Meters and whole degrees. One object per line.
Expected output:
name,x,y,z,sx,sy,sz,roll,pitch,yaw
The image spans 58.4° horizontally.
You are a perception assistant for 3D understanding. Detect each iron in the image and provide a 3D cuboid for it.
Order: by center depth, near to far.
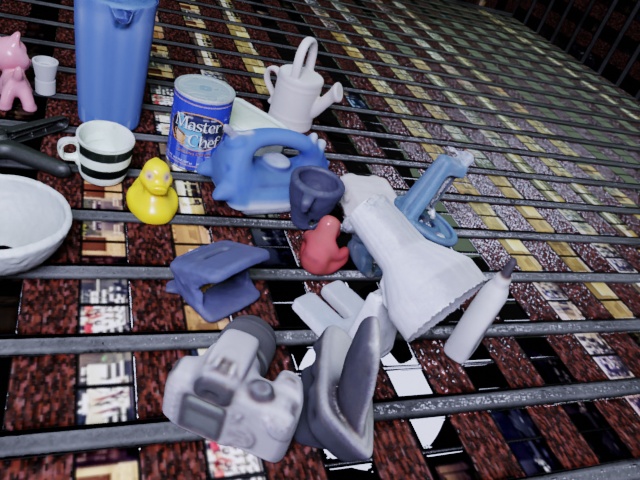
iron,-0.069,-0.134,0.980,0.259,0.141,0.118,-7,42,-33

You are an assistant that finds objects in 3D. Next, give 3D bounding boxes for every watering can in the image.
watering can,-0.035,-0.335,1.223,0.173,0.194,0.101,14,35,-8

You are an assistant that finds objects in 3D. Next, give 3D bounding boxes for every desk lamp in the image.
desk lamp,0.081,0.062,0.722,0.118,0.213,0.202,-20,51,-43

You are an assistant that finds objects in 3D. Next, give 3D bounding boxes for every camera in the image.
camera,-0.079,0.145,0.631,0.143,0.101,0.137,22,35,3

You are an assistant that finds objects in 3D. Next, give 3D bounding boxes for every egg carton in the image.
egg carton,0.086,-0.060,1.017,0.107,0.069,0.150,2,38,-24

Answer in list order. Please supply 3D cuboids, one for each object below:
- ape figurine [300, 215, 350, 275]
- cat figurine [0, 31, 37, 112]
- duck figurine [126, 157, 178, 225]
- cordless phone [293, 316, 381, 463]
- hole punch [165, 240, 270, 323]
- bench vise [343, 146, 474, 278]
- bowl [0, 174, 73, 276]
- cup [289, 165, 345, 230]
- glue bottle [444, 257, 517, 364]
ape figurine,0.008,0.003,0.874,0.077,0.092,0.076,37,38,23
cat figurine,-0.540,-0.305,1.007,0.067,0.118,0.127,-7,43,-33
duck figurine,-0.253,-0.086,0.875,0.078,0.086,0.104,1,39,-24
cordless phone,0.039,0.135,0.627,0.094,0.185,0.147,13,35,-9
hole punch,-0.136,0.039,0.757,0.101,0.091,0.109,37,38,23
bench vise,0.147,-0.037,0.883,0.208,0.220,0.121,-16,48,-40
bowl,-0.398,-0.008,0.708,0.167,0.075,0.167,13,35,-9
cup,-0.017,-0.056,0.940,0.091,0.095,0.118,21,35,3
glue bottle,0.229,0.092,0.789,0.037,0.173,0.078,35,38,22
